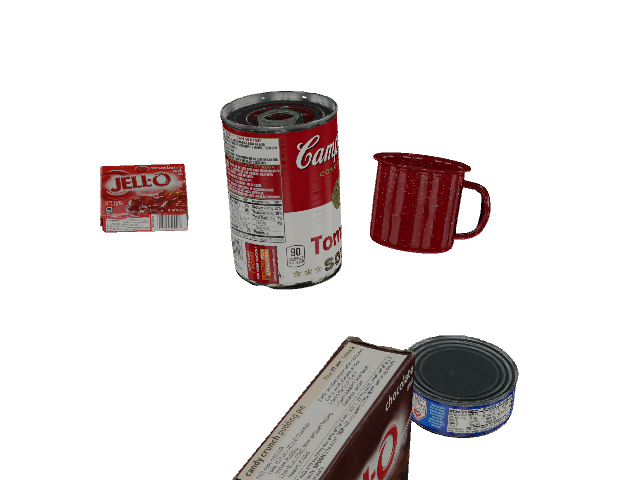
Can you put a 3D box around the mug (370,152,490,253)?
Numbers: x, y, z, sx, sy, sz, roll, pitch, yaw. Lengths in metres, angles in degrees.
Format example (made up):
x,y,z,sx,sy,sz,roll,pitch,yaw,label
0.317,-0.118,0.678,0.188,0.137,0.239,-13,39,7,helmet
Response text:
x,y,z,sx,sy,sz,roll,pitch,yaw,label
0.103,-0.034,1.011,0.117,0.081,0.093,10,13,14,mug

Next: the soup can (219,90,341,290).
x,y,z,sx,sy,sz,roll,pitch,yaw,label
-0.022,-0.030,0.633,0.068,0.102,0.068,-2,24,1,soup can

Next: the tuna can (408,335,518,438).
x,y,z,sx,sy,sz,roll,pitch,yaw,label
0.102,0.108,0.793,0.086,0.034,0.086,1,29,-1,tuna can

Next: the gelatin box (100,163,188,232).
x,y,z,sx,sy,sz,roll,pitch,yaw,label
-0.183,-0.045,1.107,0.089,0.073,0.030,-1,-42,-10,gelatin box

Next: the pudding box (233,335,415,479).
x,y,z,sx,sy,sz,roll,pitch,yaw,label
0.004,0.109,0.464,0.039,0.090,0.113,13,32,20,pudding box
